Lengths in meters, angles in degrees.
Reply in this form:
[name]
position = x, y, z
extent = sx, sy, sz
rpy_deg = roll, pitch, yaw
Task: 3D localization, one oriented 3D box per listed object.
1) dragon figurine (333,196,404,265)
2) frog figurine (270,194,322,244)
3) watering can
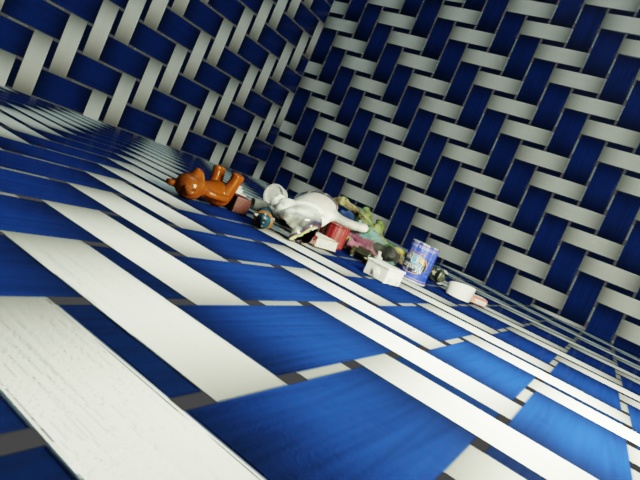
[dragon figurine]
position = 0.208, -0.041, 2.145
extent = 0.414, 0.121, 0.241
rpy_deg = 46, 9, 18
[frog figurine]
position = -0.070, -0.080, 1.535
extent = 0.138, 0.161, 0.120
rpy_deg = -7, -27, -47
[watering can]
position = 0.005, -0.086, 1.711
extent = 0.348, 0.102, 0.227
rpy_deg = 11, 20, 13
